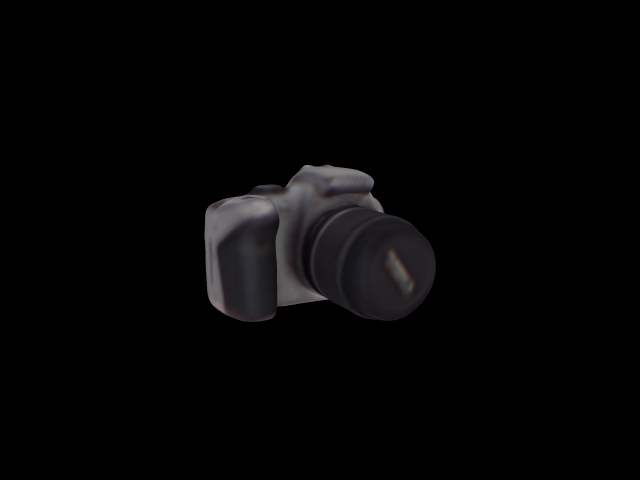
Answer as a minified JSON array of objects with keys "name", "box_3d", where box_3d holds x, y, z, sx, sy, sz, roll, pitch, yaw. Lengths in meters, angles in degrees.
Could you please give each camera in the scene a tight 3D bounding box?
[{"name":"camera","box_3d":[0.004,0.001,0.400,0.143,0.101,0.136,-6,13,-27]}]
